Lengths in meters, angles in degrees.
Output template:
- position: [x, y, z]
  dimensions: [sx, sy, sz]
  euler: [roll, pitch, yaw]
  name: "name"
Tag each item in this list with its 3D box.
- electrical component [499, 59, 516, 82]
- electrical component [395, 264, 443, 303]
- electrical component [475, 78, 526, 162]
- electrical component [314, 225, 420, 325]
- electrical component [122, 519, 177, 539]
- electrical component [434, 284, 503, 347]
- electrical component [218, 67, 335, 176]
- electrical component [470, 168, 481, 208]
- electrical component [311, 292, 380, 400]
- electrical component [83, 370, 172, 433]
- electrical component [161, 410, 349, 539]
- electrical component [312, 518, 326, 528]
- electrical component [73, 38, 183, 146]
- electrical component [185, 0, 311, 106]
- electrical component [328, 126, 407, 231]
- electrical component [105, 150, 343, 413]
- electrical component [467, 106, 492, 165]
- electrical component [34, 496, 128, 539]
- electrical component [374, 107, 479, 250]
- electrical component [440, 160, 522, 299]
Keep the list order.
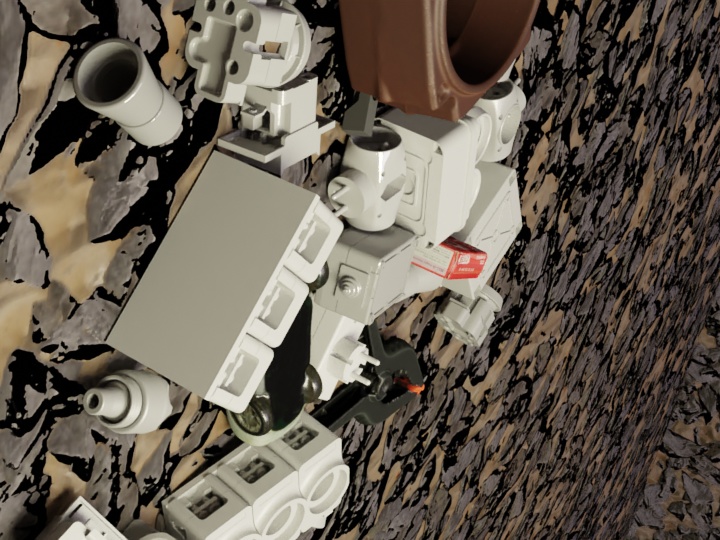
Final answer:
- position: [0.112, -0.210, 0.972]
  dimensions: [0.079, 0.043, 0.077]
  euler: [-32, 139, -49]
  name: "electrical component"
- position: [0.045, 0.008, 1.038]
  dimensions: [0.065, 0.044, 0.044]
  euler: [-23, 132, -48]
  name: "electrical component"
- position: [0.139, -0.160, 1.063]
  dimensions: [0.079, 0.044, 0.077]
  euler: [-48, 149, -32]
  name: "electrical component"
- position: [0.000, 0.000, 0.910]
  dimensions: [0.096, 0.061, 0.061]
  euler: [-34, 142, -59]
  name: "electrical component"
- position: [-0.175, 0.273, 0.795]
  dimensions: [0.150, 0.089, 0.061]
  euler: [-52, 151, -26]
  name: "electrical component"
- position: [0.122, 0.044, 1.195]
  dimensions: [0.057, 0.058, 0.078]
  euler: [-56, 153, -12]
  name: "electrical component"
- position: [-0.056, -0.107, 0.746]
  dimensions: [0.081, 0.042, 0.063]
  euler: [-36, 140, -47]
  name: "electrical component"
- position: [0.083, -0.081, 1.023]
  dimensions: [0.055, 0.047, 0.055]
  euler: [-43, 146, -38]
  name: "electrical component"
- position: [-0.019, 0.074, 0.934]
  dimensions: [0.083, 0.076, 0.047]
  euler: [-64, 154, -2]
  name: "electrical component"
- position: [-0.159, 0.088, 0.720]
  dimensions: [0.062, 0.043, 0.043]
  euler: [15, 99, -63]
  name: "electrical component"
- position: [-0.084, 0.198, 0.906]
  dimensions: [0.150, 0.062, 0.089]
  euler: [-33, 140, -33]
  name: "electrical component"
- position: [-0.044, 0.212, 1.047]
  dimensions: [0.044, 0.044, 0.065]
  euler: [27, 83, -64]
  name: "electrical component"
- position: [-0.130, -0.098, 0.618]
  dimensions: [0.044, 0.044, 0.065]
  euler: [-61, 159, -8]
  name: "electrical component"
- position: [-0.068, -0.144, 0.675]
  dimensions: [0.057, 0.058, 0.078]
  euler: [-11, 121, -56]
  name: "electrical component"
- position: [0.000, -0.068, 0.884]
  dimensions: [0.079, 0.043, 0.077]
  euler: [-39, 144, -42]
  name: "electrical component"
- position: [-0.088, 0.009, 0.730]
  dimensions: [0.150, 0.089, 0.062]
  euler: [-62, 154, -7]
  name: "electrical component"
- position: [0.082, -0.125, 0.972]
  dimensions: [0.058, 0.057, 0.078]
  euler: [-24, 132, -54]
  name: "electrical component"
- position: [-0.167, 0.221, 0.718]
  dimensions: [0.078, 0.121, 0.063]
  euler: [-50, -166, -29]
  name: "electrical component"
- position: [0.054, -0.085, 0.932]
  dimensions: [0.057, 0.078, 0.113]
  euler: [-37, 143, -39]
  name: "electrical component"
- position: [0.116, -0.044, 1.107]
  dimensions: [0.108, 0.056, 0.108]
  euler: [-55, 152, -21]
  name: "electrical component"
